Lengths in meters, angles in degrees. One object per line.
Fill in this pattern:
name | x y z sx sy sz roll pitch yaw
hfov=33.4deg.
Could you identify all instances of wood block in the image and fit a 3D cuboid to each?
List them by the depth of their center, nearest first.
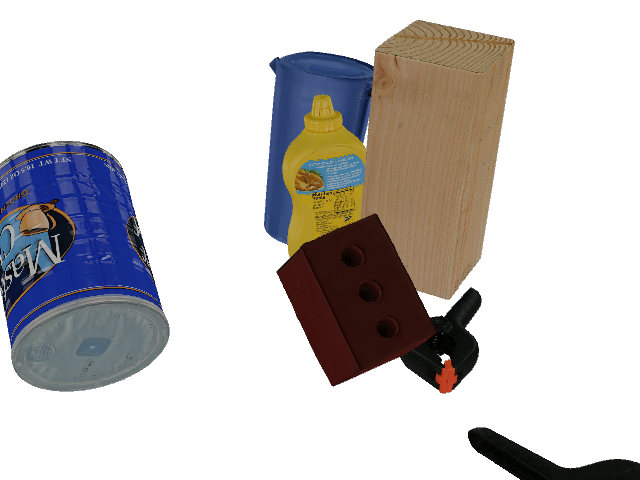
wood block | 0.094 -0.067 0.900 0.091 0.206 0.090 17 33 21

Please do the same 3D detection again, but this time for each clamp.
clamp | 0.203 0.223 0.865 0.210 0.036 0.164 2 37 24
clamp | 0.124 0.092 1.076 0.120 0.039 0.171 -9 31 -9

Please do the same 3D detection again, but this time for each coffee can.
coffee can | -0.170 0.017 0.732 0.102 0.140 0.103 -15 -34 -11

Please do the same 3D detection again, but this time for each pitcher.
pitcher | 0.002 -0.114 1.383 0.144 0.243 0.149 1 23 -17

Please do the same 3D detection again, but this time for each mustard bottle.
mustard bottle | 0.007 -0.065 1.168 0.096 0.192 0.058 -9 26 -12

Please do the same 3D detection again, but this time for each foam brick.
foam brick | 0.019 0.035 0.606 0.052 0.078 0.051 -23 -9 -25
